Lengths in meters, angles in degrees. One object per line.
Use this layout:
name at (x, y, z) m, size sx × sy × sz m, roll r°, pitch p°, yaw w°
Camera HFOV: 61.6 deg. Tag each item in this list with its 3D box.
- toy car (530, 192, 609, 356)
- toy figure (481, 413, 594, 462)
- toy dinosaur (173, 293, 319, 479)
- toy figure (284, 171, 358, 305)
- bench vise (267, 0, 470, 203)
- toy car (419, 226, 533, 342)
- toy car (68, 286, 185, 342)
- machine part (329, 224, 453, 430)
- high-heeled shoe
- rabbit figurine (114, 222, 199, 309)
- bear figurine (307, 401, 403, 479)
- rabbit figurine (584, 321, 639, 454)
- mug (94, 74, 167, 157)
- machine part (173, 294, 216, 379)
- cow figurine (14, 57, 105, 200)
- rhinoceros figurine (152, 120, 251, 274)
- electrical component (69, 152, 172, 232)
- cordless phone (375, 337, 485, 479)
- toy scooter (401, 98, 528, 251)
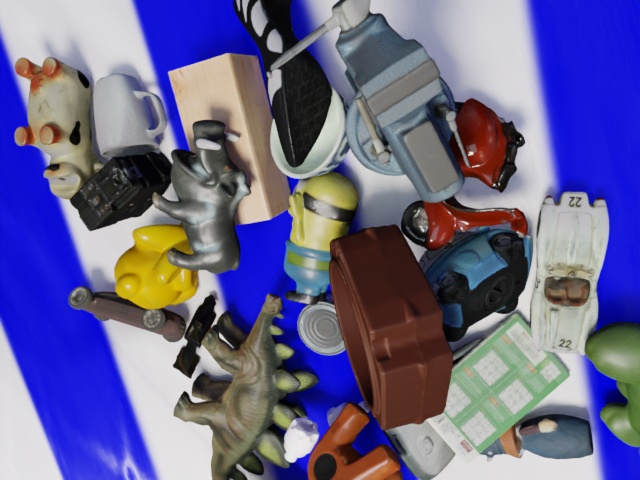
toy car at (0.293, 0.042, 0.638) m, size 0.074 × 0.056 × 0.201 m, roll 4°, pitch 108°, yaw 18°
toy figure at (0.276, 0.263, 0.713) m, size 0.155 × 0.058 × 0.064 m, roll -11°, pitch 96°, yaw 27°
toy dinosaur at (-0.119, 0.270, 0.831) m, size 0.199 × 0.105 × 0.470 m, roll 26°, pitch 120°, yaw 6°
toy figure at (0.000, -0.003, 0.717) m, size 0.089 × 0.082 × 0.180 m, roll 6°, pitch 102°, yaw -2°
bench vise at (0.063, -0.152, 0.560) m, size 0.129 × 0.241 × 0.223 m, roll -42°, pitch 116°, yaw 13°
toy car at (0.173, 0.043, 0.650) m, size 0.103 × 0.162 × 0.109 m, roll 40°, pitch 150°, yaw 48°
toy car at (-0.307, 0.114, 0.860) m, size 0.202 × 0.089 × 0.053 m, roll 14°, pitch 73°, yaw 17°
machine part at (0.074, 0.100, 0.632) m, size 0.087 × 0.202 × 0.200 m, roll -15°, pitch 137°, yaw -8°
high-heeled shoe at (-0.063, -0.206, 0.638) m, size 0.145 × 0.086 × 0.248 m, roll 1°, pitch 83°, yaw 42°
rabbit figurine at (-0.209, 0.013, 0.772) m, size 0.173 × 0.162 × 0.122 m, roll -32°, pitch 82°, yaw 7°
bear figurine at (0.074, 0.336, 0.758) m, size 0.132 × 0.120 × 0.195 m, roll -46°, pitch 127°, yaw 2°
rabbit figurine at (0.381, 0.156, 0.600) m, size 0.159 × 0.121 × 0.170 m, roll -39°, pitch 100°, yaw 13°
mug at (-0.271, -0.180, 0.758) m, size 0.110 × 0.081 × 0.107 m, roll -12°, pitch 93°, yaw 28°
machine part at (-0.195, 0.154, 0.842) m, size 0.039 × 0.084 × 0.138 m, roll 20°, pitch 122°, yaw -11°
cow figurine at (-0.374, -0.156, 0.791) m, size 0.086 × 0.127 × 0.194 m, roll 0°, pitch 92°, yaw 19°
rhinoceros figurine at (-0.138, -0.049, 0.654) m, size 0.112 × 0.073 × 0.190 m, roll 4°, pitch 107°, yaw 19°
electrical component at (-0.287, -0.066, 0.779) m, size 0.134 × 0.115 × 0.058 m, roll -36°, pitch 88°, yaw 25°
cordless phone at (0.172, 0.221, 0.729) m, size 0.184 × 0.089 × 0.146 m, roll -31°, pitch 94°, yaw 11°
toy scooter at (0.179, -0.067, 0.607) m, size 0.135 × 0.075 × 0.183 m, roll 18°, pitch 89°, yaw 30°
